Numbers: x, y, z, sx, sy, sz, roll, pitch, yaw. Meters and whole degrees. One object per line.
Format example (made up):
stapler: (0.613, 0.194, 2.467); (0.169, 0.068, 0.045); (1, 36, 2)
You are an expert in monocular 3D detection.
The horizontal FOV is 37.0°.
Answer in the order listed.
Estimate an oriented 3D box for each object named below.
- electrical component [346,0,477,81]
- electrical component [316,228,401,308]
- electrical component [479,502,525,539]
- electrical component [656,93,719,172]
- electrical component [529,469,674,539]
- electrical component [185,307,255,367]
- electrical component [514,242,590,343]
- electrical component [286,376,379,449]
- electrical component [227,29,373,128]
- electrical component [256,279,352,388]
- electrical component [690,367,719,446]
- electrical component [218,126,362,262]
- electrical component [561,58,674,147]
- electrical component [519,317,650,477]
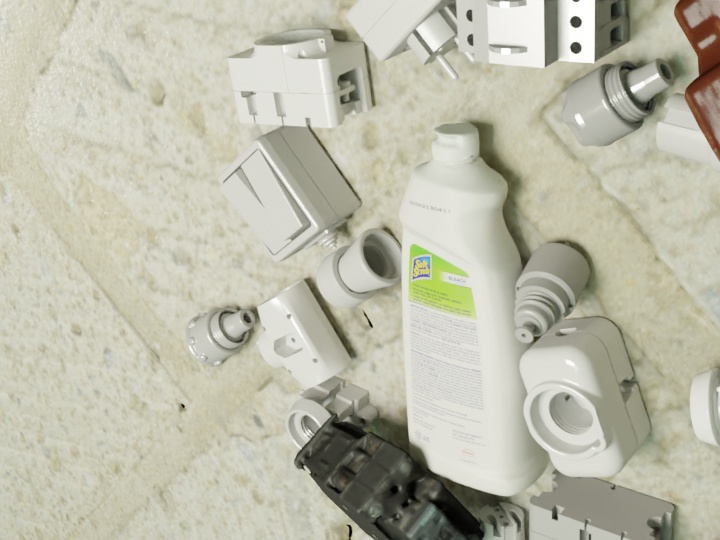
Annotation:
electrical component: (0.044, -0.155, 0.674); (0.076, 0.047, 0.066); (53, 134, 3)
electrical component: (0.000, 0.000, 0.795); (0.055, 0.045, 0.045); (-32, 92, 44)
electrical component: (0.109, 0.207, 0.825); (0.040, 0.040, 0.046); (11, 115, 35)
electrical component: (0.195, -0.077, 0.600); (0.046, 0.040, 0.040); (22, 126, 35)
electrical component: (0.169, 0.187, 0.757); (0.089, 0.050, 0.055); (14, 121, 33)
electrical component: (-0.115, 0.052, 0.919); (0.062, 0.048, 0.048); (-29, 93, 38)
electrical component: (0.119, 0.017, 0.690); (0.040, 0.078, 0.040); (19, 137, 19)
electrical component: (-0.028, 0.119, 0.875); (0.066, 0.055, 0.048); (21, 125, 29)
electrical component: (-0.043, -0.135, 0.752); (0.089, 0.050, 0.055); (9, 118, 35)
electrical component: (-0.056, 0.057, 0.872); (0.079, 0.043, 0.077); (-27, 95, 44)
electrical component: (0.234, 0.083, 0.652); (0.055, 0.048, 0.066); (-6, 110, 33)
electrical component: (-0.051, -0.052, 0.797); (0.062, 0.061, 0.096); (-36, 89, 44)
electrical component: (0.150, -0.100, 0.620); (0.062, 0.043, 0.043); (-28, 94, 43)
electrical component: (0.147, 0.087, 0.713); (0.054, 0.059, 0.095); (-9, 107, 42)
